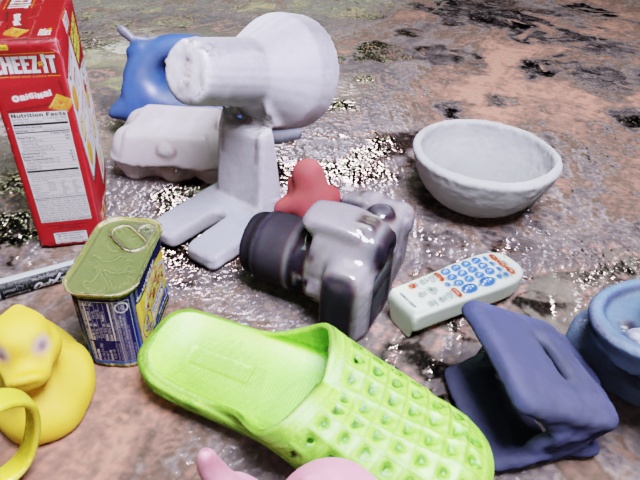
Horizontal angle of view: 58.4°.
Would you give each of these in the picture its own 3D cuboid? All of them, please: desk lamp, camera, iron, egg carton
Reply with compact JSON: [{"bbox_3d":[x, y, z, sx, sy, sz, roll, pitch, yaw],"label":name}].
[{"bbox_3d":[-0.078,-0.113,0.588,0.117,0.214,0.204,23,41,25],"label":"desk lamp"},{"bbox_3d":[0.005,0.002,0.533,0.136,0.101,0.143,17,39,18],"label":"camera"},{"bbox_3d":[-0.151,-0.213,0.778,0.258,0.141,0.118,4,37,2],"label":"iron"},{"bbox_3d":[-0.177,-0.118,0.710,0.150,0.069,0.107,4,37,1],"label":"egg carton"}]

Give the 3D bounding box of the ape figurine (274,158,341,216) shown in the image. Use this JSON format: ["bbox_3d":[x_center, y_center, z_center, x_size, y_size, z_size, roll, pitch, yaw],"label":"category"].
[{"bbox_3d":[-0.011,-0.044,0.602,0.078,0.092,0.076,-8,38,-14],"label":"ape figurine"}]

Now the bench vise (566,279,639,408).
[{"bbox_3d":[0.284,0.058,0.376,0.206,0.220,0.122,28,43,30],"label":"bench vise"}]

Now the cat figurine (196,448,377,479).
[{"bbox_3d":[-0.015,0.152,0.316,0.127,0.118,0.067,17,39,19],"label":"cat figurine"}]

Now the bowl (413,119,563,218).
[{"bbox_3d":[0.187,-0.074,0.670,0.167,0.075,0.167,2,37,-1],"label":"bowl"}]

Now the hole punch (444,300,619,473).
[{"bbox_3d":[0.155,0.098,0.422,0.101,0.091,0.108,-5,37,-11],"label":"hole punch"}]

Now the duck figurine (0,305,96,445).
[{"bbox_3d":[-0.212,0.085,0.420,0.078,0.086,0.104,-13,39,-20],"label":"duck figurine"}]
